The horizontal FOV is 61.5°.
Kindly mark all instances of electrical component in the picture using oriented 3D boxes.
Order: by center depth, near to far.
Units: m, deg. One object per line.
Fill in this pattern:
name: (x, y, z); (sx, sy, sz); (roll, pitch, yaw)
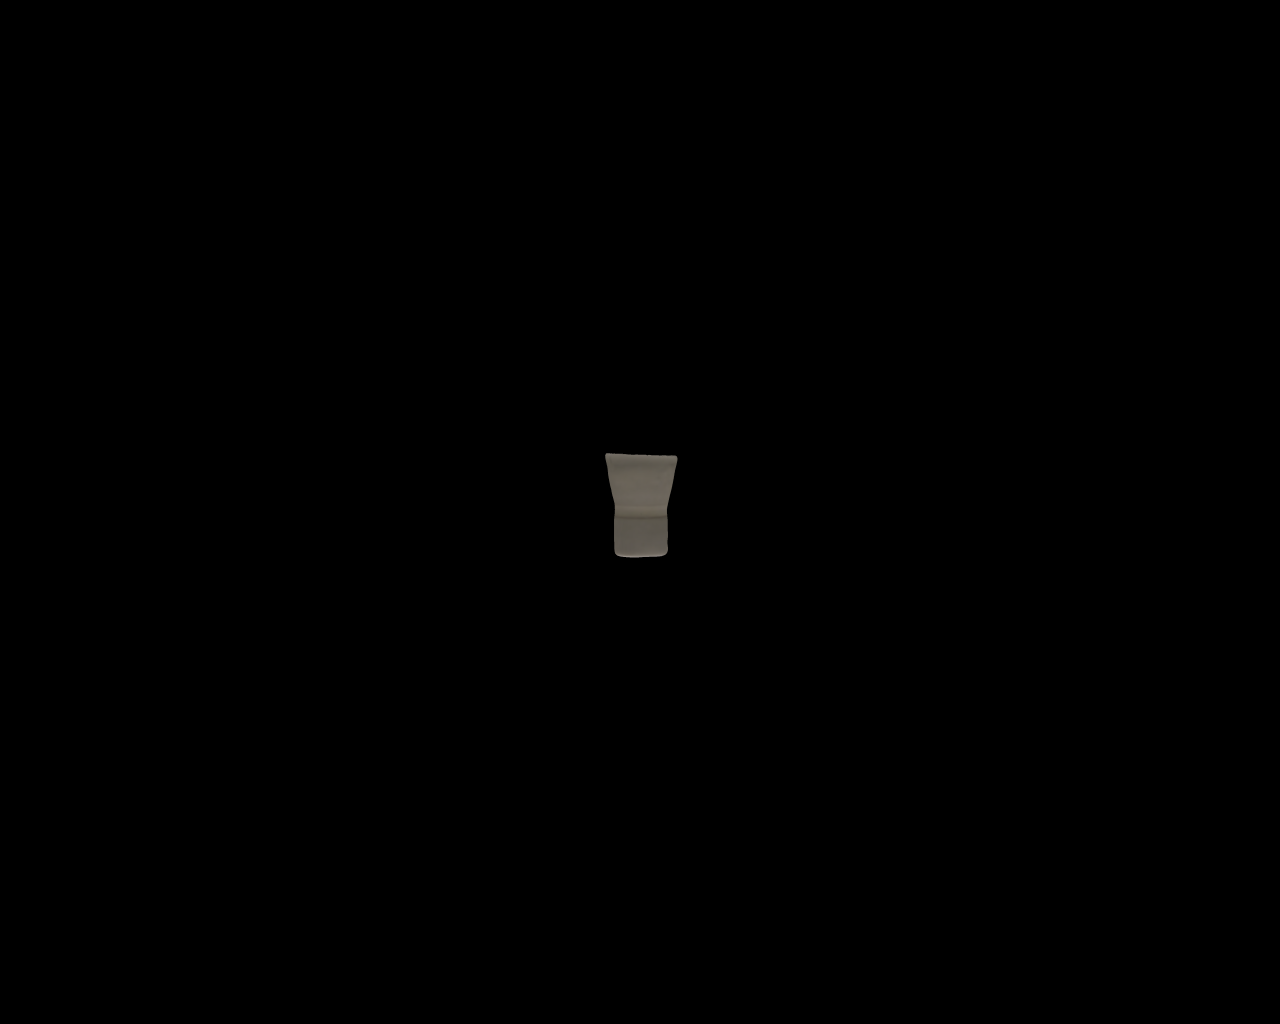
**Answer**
electrical component: (0.001, -0.003, 0.650); (0.044, 0.065, 0.044); (0, 2, 0)
